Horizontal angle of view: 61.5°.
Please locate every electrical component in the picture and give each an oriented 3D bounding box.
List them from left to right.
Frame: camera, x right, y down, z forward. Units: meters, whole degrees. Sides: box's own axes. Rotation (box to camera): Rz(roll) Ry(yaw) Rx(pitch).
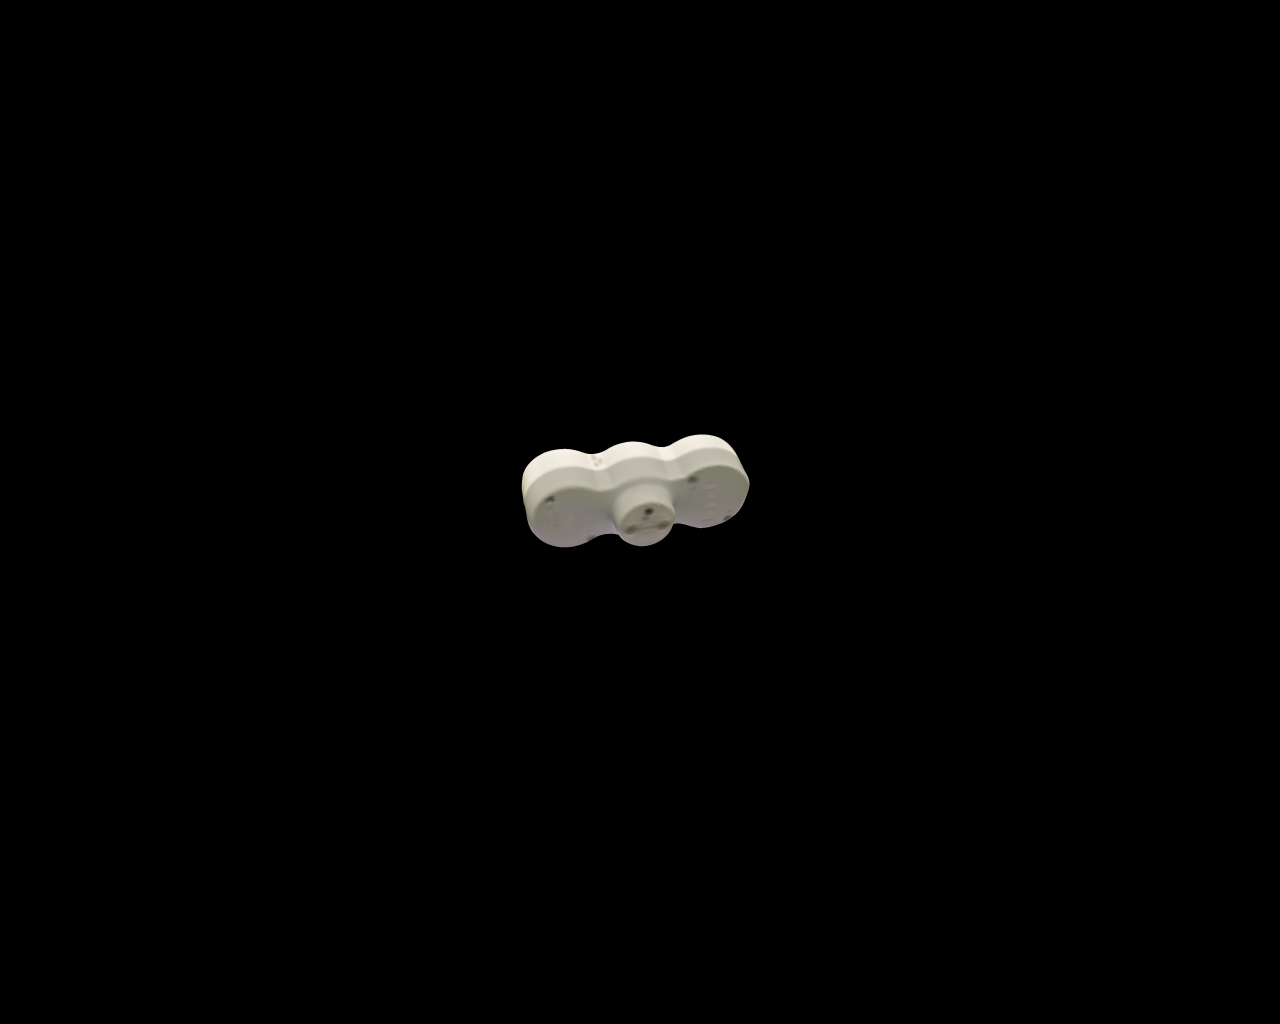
[{"bbox_3d":[0.001,-0.003,0.650,0.138,0.052,0.074,-7,39,-9],"label":"electrical component"}]
